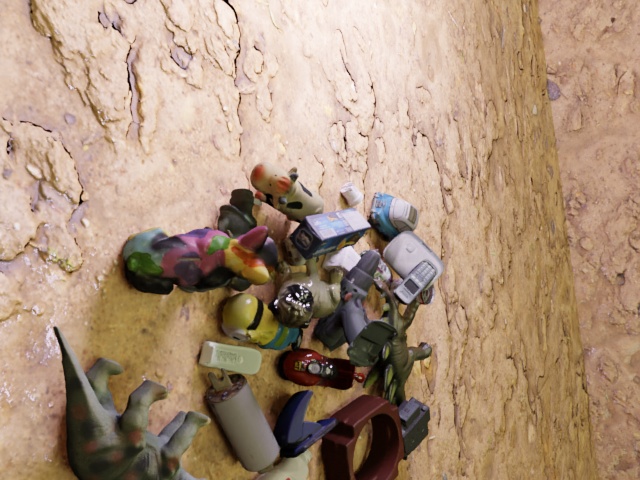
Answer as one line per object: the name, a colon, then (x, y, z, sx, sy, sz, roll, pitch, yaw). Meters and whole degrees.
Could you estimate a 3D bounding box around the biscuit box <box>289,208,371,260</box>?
biscuit box: (0.024, -0.016, 1.080, 0.059, 0.063, 0.202, 51, 30, 16)

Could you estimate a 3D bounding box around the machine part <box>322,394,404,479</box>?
machine part: (0.101, 0.475, 1.235, 0.201, 0.087, 0.201, -18, 105, -44)

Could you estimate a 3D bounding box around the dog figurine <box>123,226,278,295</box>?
dog figurine: (-0.174, 0.028, 0.837, 0.191, 0.219, 0.108, 6, 80, -51)

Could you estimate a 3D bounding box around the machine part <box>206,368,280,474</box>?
machine part: (-0.137, 0.330, 0.972, 0.079, 0.079, 0.243, -41, 118, -43)

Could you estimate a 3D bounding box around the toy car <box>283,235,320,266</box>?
toy car: (-0.002, -0.004, 1.173, 0.202, 0.056, 0.073, -30, 109, -49)

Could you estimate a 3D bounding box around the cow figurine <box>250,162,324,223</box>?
cow figurine: (-0.062, -0.086, 1.040, 0.194, 0.127, 0.085, 33, 80, -47)

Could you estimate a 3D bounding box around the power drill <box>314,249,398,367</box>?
power drill: (0.082, 0.146, 1.117, 0.086, 0.207, 0.232, 29, 103, -32)

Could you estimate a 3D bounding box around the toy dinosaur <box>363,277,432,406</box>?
toy dinosaur: (0.185, 0.302, 1.352, 0.198, 0.105, 0.470, -38, 121, -36)

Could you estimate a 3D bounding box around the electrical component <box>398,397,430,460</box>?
electrical component: (0.223, 0.466, 1.349, 0.115, 0.058, 0.134, -39, 134, -32)

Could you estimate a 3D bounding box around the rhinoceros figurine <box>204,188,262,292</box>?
rhinoceros figurine: (-0.148, 0.000, 0.981, 0.112, 0.073, 0.190, 4, 86, -49)

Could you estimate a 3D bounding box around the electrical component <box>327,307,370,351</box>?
electrical component: (0.070, 0.214, 1.227, 0.075, 0.119, 0.047, 55, -1, 15)

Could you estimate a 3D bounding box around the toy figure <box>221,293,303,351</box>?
toy figure: (-0.109, 0.159, 1.017, 0.180, 0.082, 0.089, 24, 58, -42)

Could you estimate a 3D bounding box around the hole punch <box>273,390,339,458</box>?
hole punch: (-0.044, 0.359, 1.051, 0.116, 0.142, 0.092, -35, 88, -29)

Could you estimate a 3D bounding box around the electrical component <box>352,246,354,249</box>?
electrical component: (0.077, -0.024, 1.264, 0.063, 0.021, 0.094, 97, 0, -52)

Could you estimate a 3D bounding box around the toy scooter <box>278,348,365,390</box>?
toy scooter: (0.012, 0.271, 1.112, 0.183, 0.135, 0.075, 26, 70, -45)

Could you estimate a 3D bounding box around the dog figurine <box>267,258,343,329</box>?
dog figurine: (-0.022, 0.128, 1.035, 0.172, 0.121, 0.191, 42, 26, -22)

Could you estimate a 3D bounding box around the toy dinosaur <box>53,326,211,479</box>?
toy dinosaur: (-0.279, 0.306, 0.780, 0.404, 0.131, 0.192, 46, 54, -31)

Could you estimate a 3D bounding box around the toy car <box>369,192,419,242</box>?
toy car: (0.201, -0.063, 1.387, 0.161, 0.103, 0.109, 39, 58, -45)

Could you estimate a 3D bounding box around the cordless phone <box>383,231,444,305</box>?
cordless phone: (0.204, 0.074, 1.308, 0.146, 0.088, 0.184, 46, 44, 6)
